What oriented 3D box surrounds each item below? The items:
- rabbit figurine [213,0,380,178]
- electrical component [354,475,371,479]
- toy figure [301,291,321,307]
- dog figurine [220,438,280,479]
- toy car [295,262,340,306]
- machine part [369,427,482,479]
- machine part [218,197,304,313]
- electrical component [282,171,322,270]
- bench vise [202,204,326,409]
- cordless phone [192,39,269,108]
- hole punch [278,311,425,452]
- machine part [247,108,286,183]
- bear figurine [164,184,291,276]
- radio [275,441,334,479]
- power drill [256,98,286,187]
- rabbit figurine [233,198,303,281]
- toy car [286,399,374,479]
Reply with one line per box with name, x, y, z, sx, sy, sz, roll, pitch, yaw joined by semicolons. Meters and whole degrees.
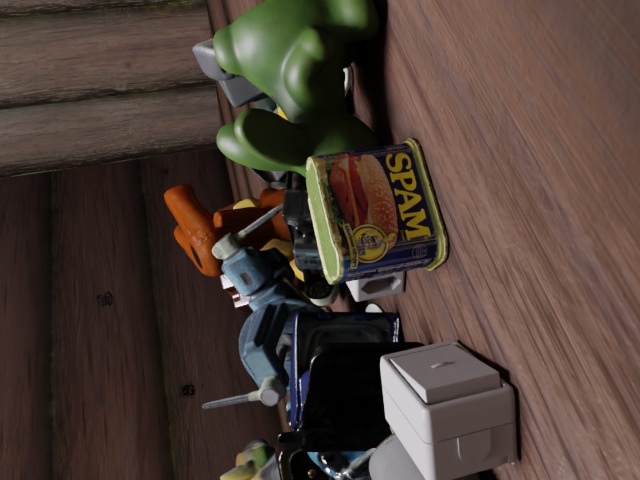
rabbit figurine;-0.007;-0.115;0.458;0.170;0.159;0.121;66;160;-6
electrical component;0.079;0.276;0.502;0.047;0.075;0.119;104;158;-65
toy figure;-0.030;0.172;0.927;0.082;0.089;0.180;-60;-34;-67
dog figurine;-0.049;0.405;0.888;0.192;0.219;0.108;-114;14;-53
toy car;-0.001;-0.002;0.707;0.074;0.056;0.201;-113;19;-52
machine part;0.095;0.213;0.361;0.243;0.079;0.079;-117;20;-54
machine part;-0.115;0.035;1.011;0.201;0.087;0.201;31;-139;-65
electrical component;-0.004;-0.039;0.559;0.114;0.058;0.134;78;-165;-69
bench vise;-0.052;0.095;0.607;0.241;0.129;0.223;-79;-35;-75
cordless phone;-0.055;-0.229;0.539;0.089;0.147;0.184;64;164;13
hole punch;0.029;0.125;0.493;0.092;0.142;0.115;-127;43;-63
machine part;-0.044;-0.114;0.665;0.084;0.039;0.139;43;147;-7
bear figurine;-0.098;-0.035;0.758;0.132;0.196;0.120;49;157;27
radio;0.021;0.369;0.726;0.073;0.131;0.229;126;133;-77
power drill;-0.063;-0.193;0.796;0.232;0.086;0.207;100;147;-69
rabbit figurine;-0.053;0.005;0.900;0.173;0.122;0.162;64;-176;-79
toy car;0.036;0.236;0.657;0.102;0.109;0.162;60;167;-27
